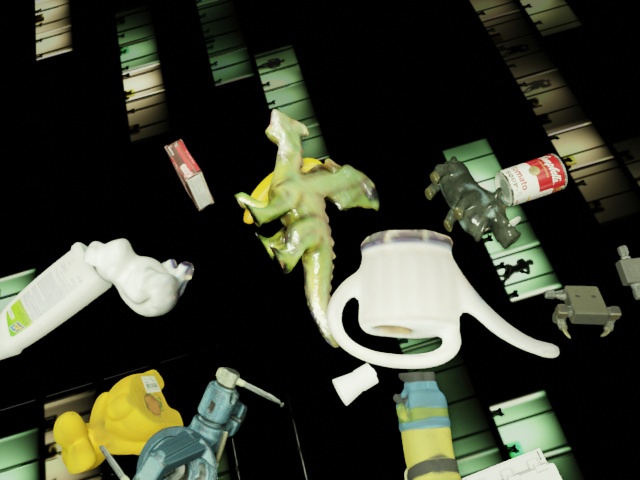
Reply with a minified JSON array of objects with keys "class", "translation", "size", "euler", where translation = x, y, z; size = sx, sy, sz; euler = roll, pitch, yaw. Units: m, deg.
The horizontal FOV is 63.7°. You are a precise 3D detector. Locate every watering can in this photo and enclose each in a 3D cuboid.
[{"class":"watering can","translation":[0.184,0.091,0.821],"size":[0.347,0.229,0.102],"euler":[-1,156,7]}]

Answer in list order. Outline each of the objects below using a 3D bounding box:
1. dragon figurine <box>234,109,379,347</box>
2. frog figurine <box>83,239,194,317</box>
[{"class":"dragon figurine","translation":[0.003,-0.046,0.912],"size":[0.245,0.412,0.121],"euler":[-31,175,-17]},{"class":"frog figurine","translation":[-0.313,0.064,0.859],"size":[0.159,0.139,0.122],"euler":[14,101,-37]}]
